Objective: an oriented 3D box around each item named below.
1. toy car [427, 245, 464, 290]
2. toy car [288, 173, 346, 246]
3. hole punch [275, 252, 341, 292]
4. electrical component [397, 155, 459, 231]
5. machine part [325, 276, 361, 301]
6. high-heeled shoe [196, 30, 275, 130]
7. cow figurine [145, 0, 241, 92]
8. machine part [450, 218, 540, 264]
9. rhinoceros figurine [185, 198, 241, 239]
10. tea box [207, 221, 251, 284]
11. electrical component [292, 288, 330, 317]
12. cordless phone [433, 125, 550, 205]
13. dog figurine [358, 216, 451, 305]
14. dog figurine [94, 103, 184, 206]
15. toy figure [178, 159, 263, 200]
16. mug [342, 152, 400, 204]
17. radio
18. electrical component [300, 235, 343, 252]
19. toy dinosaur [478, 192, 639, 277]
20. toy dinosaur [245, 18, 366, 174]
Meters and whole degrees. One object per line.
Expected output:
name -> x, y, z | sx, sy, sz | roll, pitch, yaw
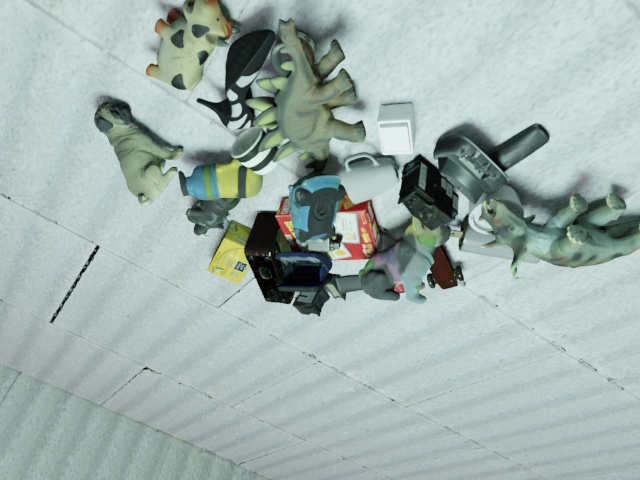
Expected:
toy car -> 0.276, 0.041, 1.277 | 0.089, 0.053, 0.202 | -20, 126, 21
toy car -> -0.018, -0.075, 1.130 | 0.109, 0.103, 0.161 | -11, 124, -28
hole punch -> -0.036, 0.064, 1.262 | 0.142, 0.116, 0.092 | -4, 100, 23
electrical component -> 0.224, -0.089, 1.093 | 0.134, 0.115, 0.058 | 36, 138, -21
machine part -> 0.078, 0.125, 1.449 | 0.139, 0.039, 0.084 | -14, 124, 33
high-heeled shoe -> -0.119, -0.281, 0.987 | 0.145, 0.086, 0.249 | 11, 153, -42
cow figurine -> -0.225, -0.347, 0.954 | 0.127, 0.085, 0.195 | 29, 136, -8
machine part -> 0.395, 0.001, 1.175 | 0.243, 0.079, 0.079 | 10, 140, 7
rhinoceros figurine -> -0.261, -0.074, 1.300 | 0.112, 0.073, 0.190 | 24, 139, -28
tea box -> -0.223, 0.035, 1.411 | 0.098, 0.068, 0.169 | 24, 139, -10
electrical component -> -0.037, 0.168, 1.503 | 0.119, 0.075, 0.047 | 7, 145, 43
cordless phone -> 0.324, -0.169, 1.013 | 0.146, 0.089, 0.184 | 37, 124, -24
dog figurine -> 0.185, 0.019, 1.183 | 0.192, 0.108, 0.219 | 6, 109, 12
dog figurine -> -0.410, -0.182, 1.142 | 0.121, 0.172, 0.190 | -33, 129, 29
toy figure -> -0.216, -0.126, 1.177 | 0.180, 0.082, 0.089 | -11, 95, -8
mug -> 0.104, -0.138, 1.109 | 0.107, 0.081, 0.109 | -15, 126, 16
radio -> -0.113, 0.051, 1.346 | 0.073, 0.131, 0.229 | 2, 139, 18
electrical component -> -0.001, -0.004, 1.208 | 0.102, 0.045, 0.078 | -2, 108, 18
toy dinosaur -> 0.511, 0.001, 1.069 | 0.405, 0.131, 0.192 | 6, 152, -19
toy dinosaur -> -0.022, -0.219, 0.988 | 0.199, 0.105, 0.470 | -12, 154, 7
